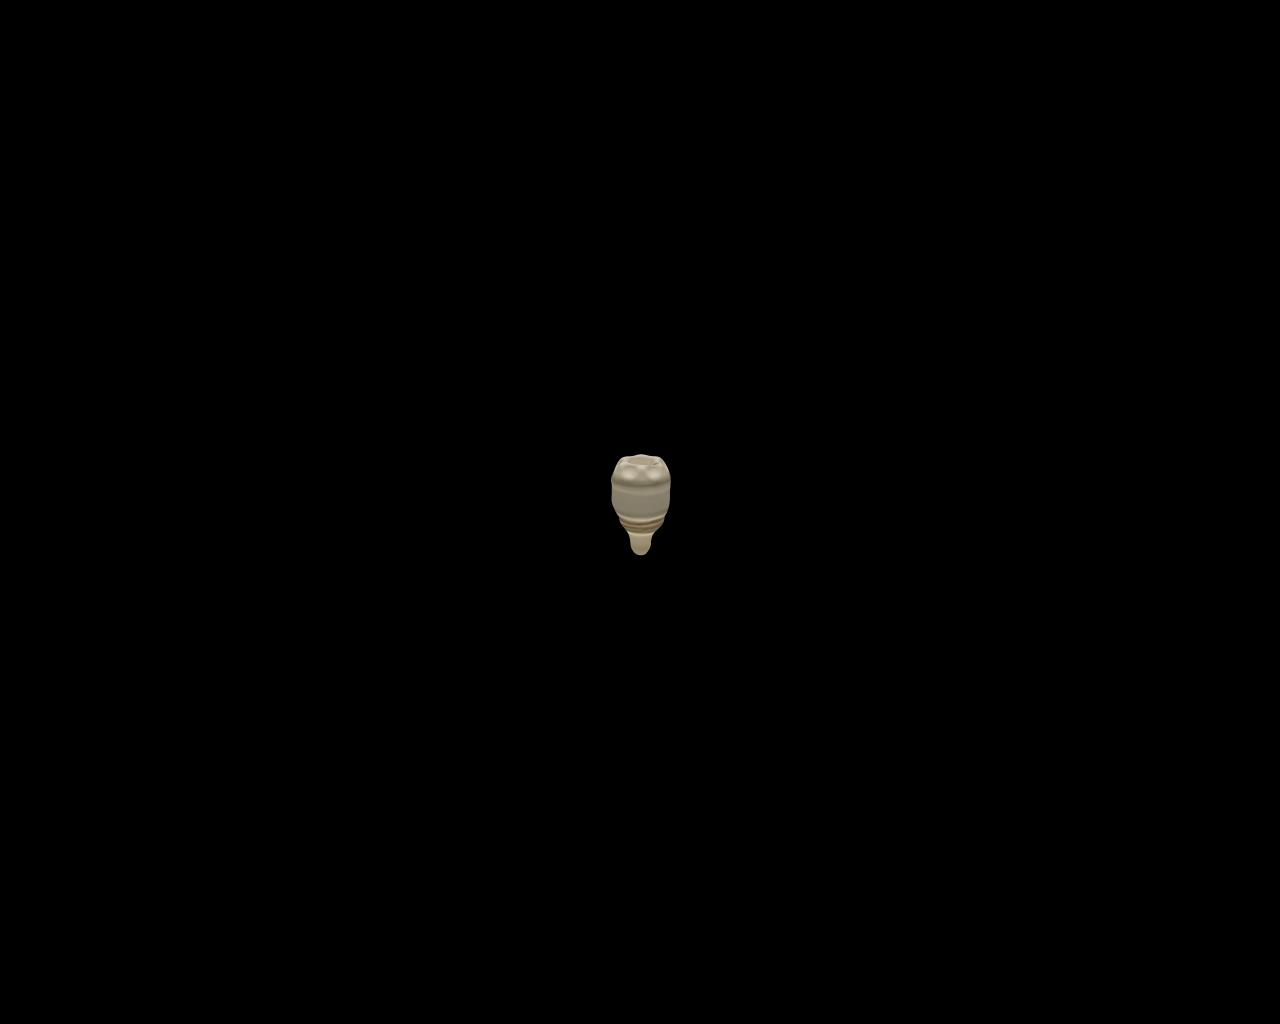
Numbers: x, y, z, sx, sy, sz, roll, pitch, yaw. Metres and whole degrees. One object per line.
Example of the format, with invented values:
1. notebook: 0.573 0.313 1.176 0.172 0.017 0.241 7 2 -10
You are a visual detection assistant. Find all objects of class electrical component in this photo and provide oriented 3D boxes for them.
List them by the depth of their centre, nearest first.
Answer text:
1. electrical component: 0.001 -0.003 0.650 0.035 0.061 0.035 0 18 0
